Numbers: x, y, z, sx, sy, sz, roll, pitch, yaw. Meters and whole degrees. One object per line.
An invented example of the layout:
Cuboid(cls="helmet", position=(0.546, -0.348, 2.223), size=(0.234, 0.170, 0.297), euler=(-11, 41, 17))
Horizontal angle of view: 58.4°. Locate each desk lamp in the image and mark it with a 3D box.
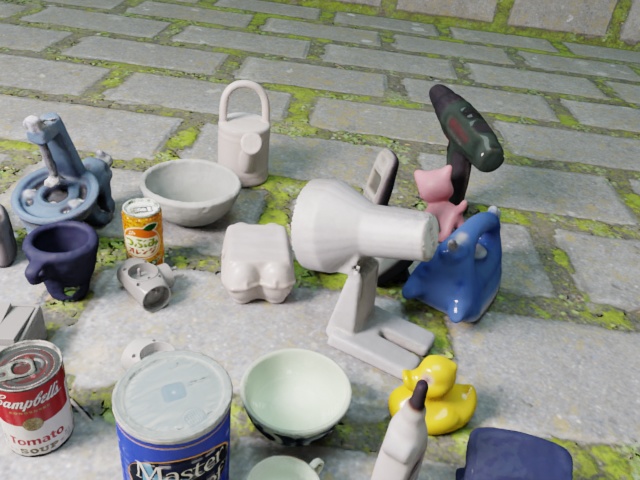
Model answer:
Cuboid(cls="desk lamp", position=(0.063, 0.039, 0.741), size=(0.202, 0.213, 0.118), euler=(22, 36, 21))

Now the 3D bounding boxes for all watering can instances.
Cuboid(cls="watering can", position=(-0.140, -0.203, 1.084), size=(0.101, 0.194, 0.172), euler=(-17, 41, -33))

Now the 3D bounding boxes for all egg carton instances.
Cuboid(cls="egg carton", position=(-0.093, 0.030, 0.854), size=(0.107, 0.069, 0.150), euler=(1, 34, -11))

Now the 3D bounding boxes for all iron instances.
Cuboid(cls="iron", position=(0.232, 0.015, 0.878), size=(0.118, 0.141, 0.259), euler=(26, 37, 25))

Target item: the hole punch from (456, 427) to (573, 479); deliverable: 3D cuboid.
Cuboid(cls="hole punch", position=(0.191, 0.251, 0.558), size=(0.108, 0.091, 0.101), euler=(11, 33, 6))

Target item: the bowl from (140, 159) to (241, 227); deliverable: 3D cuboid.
Cuboid(cls="bowl", position=(-0.219, -0.071, 0.976), size=(0.167, 0.075, 0.167), euler=(6, 33, -3))

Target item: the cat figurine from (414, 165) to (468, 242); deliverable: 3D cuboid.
Cuboid(cls="cat figurine", position=(0.220, -0.075, 1.035), size=(0.067, 0.118, 0.127), euler=(-11, 38, -26))

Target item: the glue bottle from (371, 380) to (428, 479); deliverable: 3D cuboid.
Cuboid(cls="glue bottle", position=(0.079, 0.196, 0.543), size=(0.037, 0.173, 0.078), euler=(22, 36, 21))

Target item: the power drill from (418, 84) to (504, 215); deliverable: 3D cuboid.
Cuboid(cls="power drill", position=(0.253, -0.163, 1.091), size=(0.076, 0.208, 0.229), euler=(-7, 36, -21))

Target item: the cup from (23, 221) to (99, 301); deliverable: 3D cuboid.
Cuboid(cls="cup", position=(-0.345, 0.042, 0.761), size=(0.091, 0.095, 0.118), euler=(11, 33, 5))

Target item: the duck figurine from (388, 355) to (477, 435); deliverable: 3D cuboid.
Cuboid(cls="duck figurine", position=(0.137, 0.173, 0.670), size=(0.104, 0.086, 0.077), euler=(2, 34, -8))

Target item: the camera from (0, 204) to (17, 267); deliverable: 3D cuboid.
Cuboid(cls="camera", position=(-0.521, -0.033, 0.832), size=(0.143, 0.101, 0.136), euler=(-1, 34, -14))

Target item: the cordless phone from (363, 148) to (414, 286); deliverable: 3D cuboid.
Cuboid(cls="cordless phone", position=(0.098, -0.036, 0.888), size=(0.094, 0.185, 0.147), euler=(-6, 36, -20))

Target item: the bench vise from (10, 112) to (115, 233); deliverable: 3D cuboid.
Cuboid(cls="bench vise", position=(-0.387, -0.102, 0.856), size=(0.121, 0.220, 0.207), euler=(2, 34, -9))
